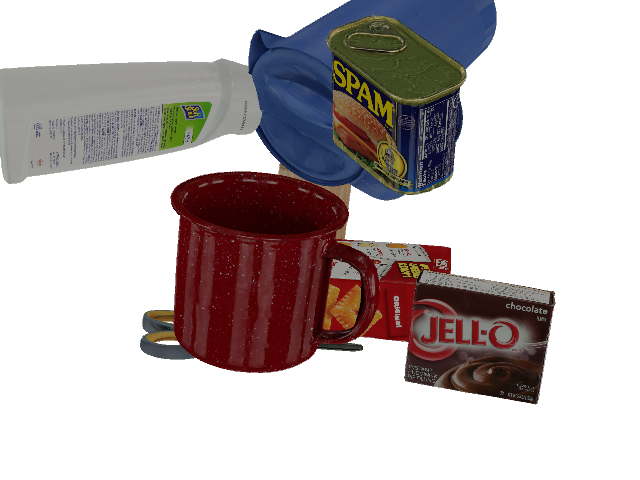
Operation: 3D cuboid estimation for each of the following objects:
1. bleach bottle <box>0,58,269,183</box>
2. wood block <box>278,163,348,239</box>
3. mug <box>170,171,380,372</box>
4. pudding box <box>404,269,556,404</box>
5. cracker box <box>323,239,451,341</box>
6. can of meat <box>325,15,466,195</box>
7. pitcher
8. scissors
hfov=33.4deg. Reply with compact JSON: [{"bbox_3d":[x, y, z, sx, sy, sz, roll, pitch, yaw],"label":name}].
[{"bbox_3d":[-0.150,-0.109,0.924,0.250,0.068,0.103,-7,-32,-18],"label":"bleach bottle"},{"bbox_3d":[-0.014,-0.006,1.379,0.090,0.206,0.090,8,24,3],"label":"wood block"},{"bbox_3d":[-0.024,0.020,0.564,0.117,0.081,0.093,14,24,17],"label":"mug"},{"bbox_3d":[0.129,0.078,0.873,0.113,0.090,0.039,8,22,9],"label":"pudding box"},{"bbox_3d":[0.030,0.050,1.141,0.214,0.072,0.164,4,14,7],"label":"cracker box"},{"bbox_3d":[0.049,-0.091,0.724,0.057,0.084,0.102,-25,48,-24],"label":"can of meat"},{"bbox_3d":[0.062,-0.155,0.963,0.145,0.149,0.242,19,45,35],"label":"pitcher"},{"bbox_3d":[-0.071,0.092,0.944,0.202,0.016,0.096,10,18,15],"label":"scissors"}]
